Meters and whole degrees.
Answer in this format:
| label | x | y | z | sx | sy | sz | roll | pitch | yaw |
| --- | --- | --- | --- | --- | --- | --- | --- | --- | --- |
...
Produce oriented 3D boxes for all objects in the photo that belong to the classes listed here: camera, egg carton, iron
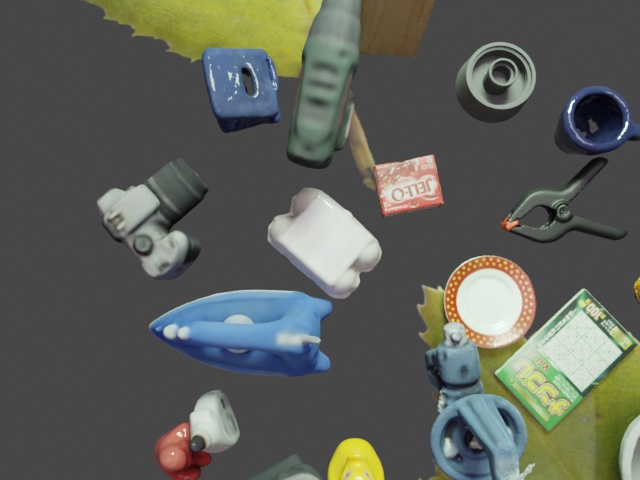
| label | x | y | z | sx | sy | sz | roll | pitch | yaw |
| --- | --- | --- | --- | --- | --- | --- | --- | --- | --- |
| camera | -0.214 | -0.037 | 0.784 | 0.137 | 0.101 | 0.143 | -42 | 85 | -4 |
| egg carton | 0.007 | 0.003 | 0.795 | 0.150 | 0.069 | 0.107 | 40 | 86 | 4 |
| iron | -0.113 | 0.123 | 0.747 | 0.258 | 0.141 | 0.119 | 1 | 84 | 0 |

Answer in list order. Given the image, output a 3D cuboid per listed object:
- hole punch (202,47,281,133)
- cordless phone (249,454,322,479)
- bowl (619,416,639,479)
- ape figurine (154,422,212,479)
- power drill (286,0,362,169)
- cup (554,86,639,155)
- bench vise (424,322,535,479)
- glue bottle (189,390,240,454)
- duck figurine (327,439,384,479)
| label | x | y | z | sx | sy | sz | roll | pitch | yaw |
| --- | --- | --- | --- | --- | --- | --- | --- | --- | --- |
| hole punch | -0.108 | -0.218 | 0.807 | 0.101 | 0.091 | 0.109 | -13 | 84 | -1 |
| cordless phone | -0.059 | 0.349 | 0.702 | 0.147 | 0.185 | 0.094 | -34 | 85 | -3 |
| bowl | 0.469 | 0.294 | 0.761 | 0.167 | 0.075 | 0.167 | 0 | 84 | 0 |
| ape figurine | -0.186 | 0.283 | 0.755 | 0.076 | 0.092 | 0.078 | 11 | 84 | 2 |
| power drill | 0.009 | -0.197 | 0.746 | 0.075 | 0.208 | 0.230 | 12 | 84 | 2 |
| cup | 0.381 | -0.152 | 0.797 | 0.117 | 0.095 | 0.092 | 15 | 84 | 2 |
| bench vise | 0.179 | 0.214 | 0.697 | 0.121 | 0.220 | 0.207 | -29 | 85 | -2 |
| glue bottle | -0.139 | 0.238 | 0.719 | 0.037 | 0.173 | 0.078 | -20 | 84 | -1 |
| duck figurine | 0.049 | 0.323 | 0.754 | 0.077 | 0.086 | 0.104 | 0 | 84 | 0 |
